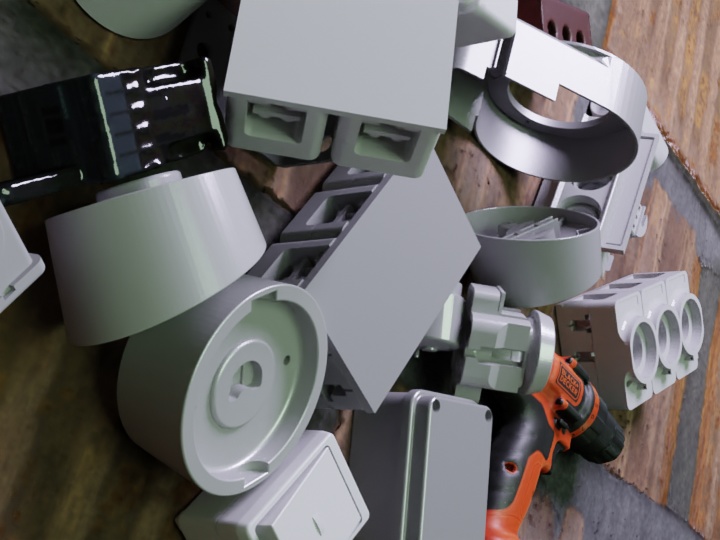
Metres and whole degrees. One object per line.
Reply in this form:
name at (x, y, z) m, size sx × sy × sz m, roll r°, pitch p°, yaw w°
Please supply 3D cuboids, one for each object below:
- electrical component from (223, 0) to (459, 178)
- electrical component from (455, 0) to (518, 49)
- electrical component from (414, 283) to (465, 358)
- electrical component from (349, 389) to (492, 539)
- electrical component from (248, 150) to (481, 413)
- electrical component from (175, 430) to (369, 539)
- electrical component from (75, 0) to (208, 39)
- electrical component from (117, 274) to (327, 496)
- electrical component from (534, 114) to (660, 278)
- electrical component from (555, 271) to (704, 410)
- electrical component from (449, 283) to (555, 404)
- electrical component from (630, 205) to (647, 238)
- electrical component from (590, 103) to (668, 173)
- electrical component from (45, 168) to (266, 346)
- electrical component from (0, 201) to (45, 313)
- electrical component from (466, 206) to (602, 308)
electrical component at (-0.005, -0.147, 0.564) m, size 0.105 × 0.060 × 0.186 m, roll 9°, pitch 66°, yaw -5°
electrical component at (0.041, -0.194, 0.667) m, size 0.056 × 0.109 × 0.108 m, roll 18°, pitch 73°, yaw -51°
electrical component at (0.050, 0.019, 0.713) m, size 0.040 × 0.040 × 0.078 m, roll 24°, pitch 69°, yaw -47°
electrical component at (0.038, 0.134, 0.675) m, size 0.078 × 0.057 × 0.113 m, roll 18°, pitch 73°, yaw -49°
electrical component at (0.000, 0.000, 0.636) m, size 0.150 × 0.062 × 0.089 m, roll -54°, pitch 126°, yaw -39°
electrical component at (-0.038, 0.129, 0.579) m, size 0.096 × 0.061 × 0.061 m, roll -44°, pitch 120°, yaw -43°
electrical component at (-0.105, -0.175, 0.541) m, size 0.099 × 0.064 × 0.099 m, roll 29°, pitch 51°, yaw -43°
electrical component at (-0.073, 0.051, 0.537) m, size 0.108 × 0.060 × 0.108 m, roll -32°, pitch 131°, yaw -46°
electrical component at (0.188, -0.059, 0.865) m, size 0.063 × 0.079 × 0.121 m, roll 68°, pitch 39°, yaw -50°
electrical component at (0.236, 0.057, 0.920) m, size 0.150 × 0.062 × 0.089 m, roll -15°, pitch 99°, yaw -50°
electrical component at (0.095, 0.052, 0.718) m, size 0.058 × 0.057 × 0.078 m, roll -104°, pitch -157°, yaw -78°
electrical component at (0.217, -0.043, 0.918) m, size 0.040 × 0.046 × 0.040 m, roll 6°, pitch 82°, yaw -50°
electrical component at (0.232, -0.111, 0.945) m, size 0.077 × 0.044 × 0.079 m, roll 50°, pitch 51°, yaw -36°
electrical component at (-0.094, -0.010, 0.495) m, size 0.099 × 0.099 × 0.064 m, roll -22°, pitch 98°, yaw -50°
electrical component at (-0.180, 0.002, 0.388) m, size 0.099 × 0.100 × 0.048 m, roll -53°, pitch 138°, yaw -39°
electrical component at (0.121, -0.016, 0.762) m, size 0.099 × 0.099 × 0.064 m, roll -39°, pitch 122°, yaw -45°
